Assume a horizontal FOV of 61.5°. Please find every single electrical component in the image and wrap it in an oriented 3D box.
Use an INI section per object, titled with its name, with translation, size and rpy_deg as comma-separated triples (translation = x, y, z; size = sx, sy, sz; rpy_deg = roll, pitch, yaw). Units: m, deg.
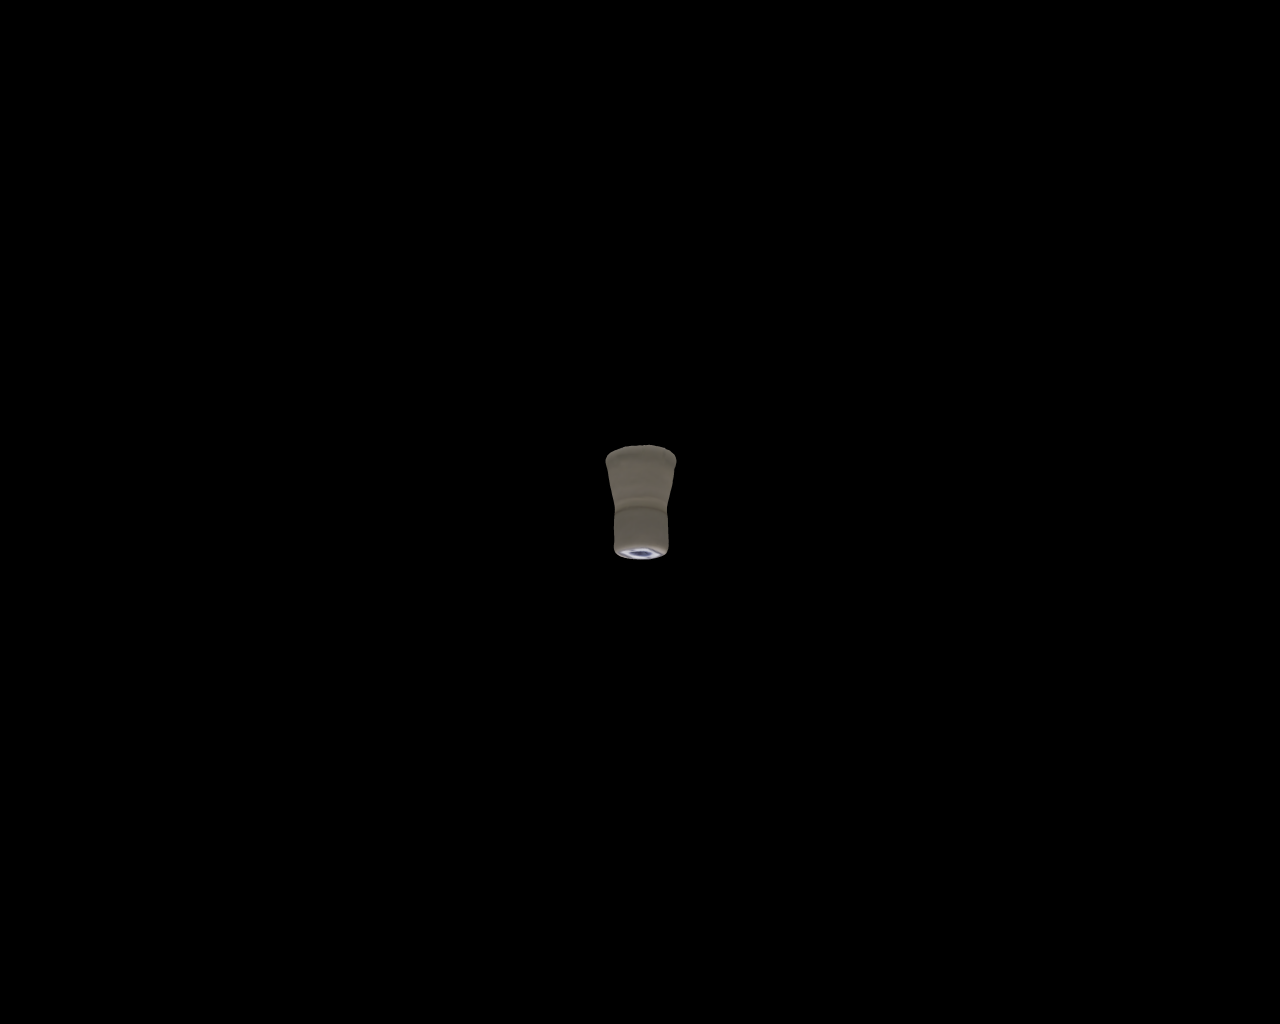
[electrical component]
translation = 0.001, -0.003, 0.650
size = 0.044, 0.065, 0.044
rpy_deg = 0, -18, 0
